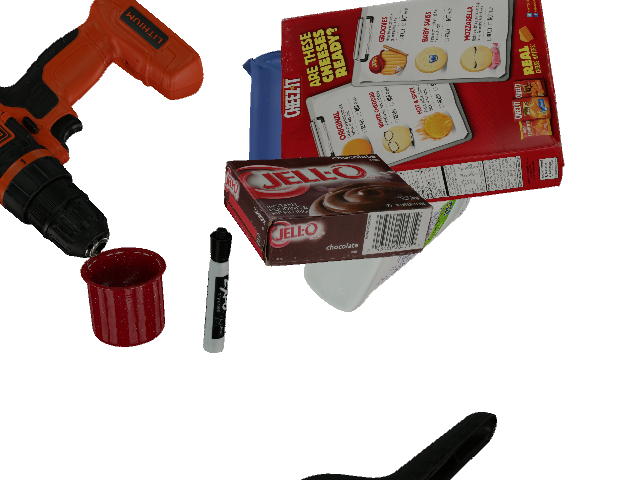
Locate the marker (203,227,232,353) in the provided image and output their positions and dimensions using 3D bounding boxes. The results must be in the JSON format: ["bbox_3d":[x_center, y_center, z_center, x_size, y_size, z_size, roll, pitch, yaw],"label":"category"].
[{"bbox_3d":[-0.090,0.044,0.934,0.020,0.121,0.020,5,28,-3],"label":"marker"}]

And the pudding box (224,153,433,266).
[{"bbox_3d":[0.003,-0.022,0.694,0.113,0.039,0.090,-3,28,-23],"label":"pudding box"}]

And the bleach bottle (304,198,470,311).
[{"bbox_3d":[0.086,-0.017,1.073,0.068,0.103,0.250,38,33,16],"label":"bleach bottle"}]

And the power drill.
[{"bbox_3d":[-0.179,-0.095,0.806,0.187,0.184,0.057,-43,-12,-26],"label":"power drill"}]

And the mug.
[{"bbox_3d":[-0.225,0.061,1.196,0.117,0.081,0.093,24,36,37],"label":"mug"}]

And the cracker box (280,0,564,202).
[{"bbox_3d":[0.079,-0.112,0.861,0.214,0.164,0.072,-7,-30,11],"label":"cracker box"}]

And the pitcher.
[{"bbox_3d":[-0.026,-0.125,1.429,0.144,0.243,0.149,-4,24,-22],"label":"pitcher"}]

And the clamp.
[{"bbox_3d":[0.042,0.169,0.661,0.210,0.036,0.164,-5,28,-3],"label":"clamp"}]
